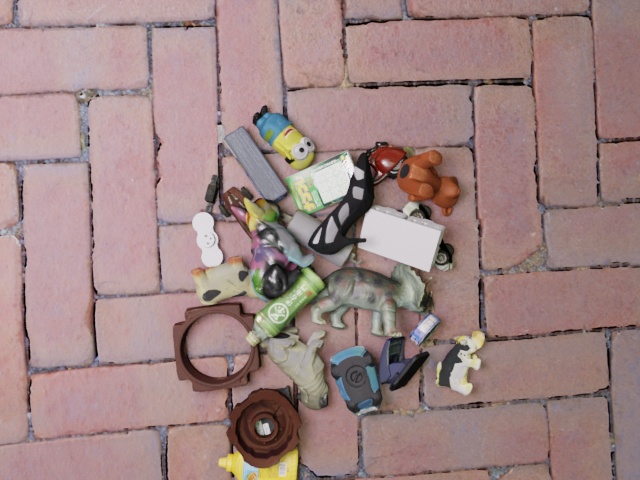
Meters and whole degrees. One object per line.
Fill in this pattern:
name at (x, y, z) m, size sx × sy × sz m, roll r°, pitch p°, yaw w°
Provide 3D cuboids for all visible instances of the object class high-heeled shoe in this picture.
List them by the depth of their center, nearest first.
high-heeled shoe at (0.048, -0.086, 1.282) m, size 0.145 × 0.086 × 0.248 m, roll 0°, pitch 77°, yaw 19°

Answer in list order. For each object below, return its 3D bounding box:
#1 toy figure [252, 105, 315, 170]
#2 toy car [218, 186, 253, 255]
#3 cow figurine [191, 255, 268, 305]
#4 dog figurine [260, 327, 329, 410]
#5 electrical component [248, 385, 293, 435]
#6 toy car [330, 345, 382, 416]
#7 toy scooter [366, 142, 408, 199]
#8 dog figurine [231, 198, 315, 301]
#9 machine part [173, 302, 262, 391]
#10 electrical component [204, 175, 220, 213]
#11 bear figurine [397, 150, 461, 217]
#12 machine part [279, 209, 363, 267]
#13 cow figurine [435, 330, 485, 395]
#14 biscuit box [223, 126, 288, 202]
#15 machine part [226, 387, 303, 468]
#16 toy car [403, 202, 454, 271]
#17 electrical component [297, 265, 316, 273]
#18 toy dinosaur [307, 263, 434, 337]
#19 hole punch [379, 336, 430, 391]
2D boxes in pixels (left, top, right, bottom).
toy figure at (-0.088, -0.252, 1.338) m, size 0.180 × 0.089 × 0.082 m, roll 41°, pitch 84°, yaw 6°
toy car at (-0.171, -0.043, 1.338) m, size 0.089 × 0.053 × 0.202 m, roll -36°, pitch 92°, yaw 2°
cow figurine at (-0.201, 0.103, 1.295) m, size 0.195 × 0.085 × 0.127 m, roll -16°, pitch 99°, yaw -21°
dog figurine at (-0.061, 0.321, 1.313) m, size 0.172 × 0.121 × 0.190 m, roll 5°, pitch 99°, yaw 13°
electrical component at (-0.129, 0.430, 1.326) m, size 0.134 × 0.058 × 0.114 m, roll -10°, pitch 87°, yaw -4°
toy car at (0.096, 0.340, 1.320) m, size 0.109 × 0.103 × 0.161 m, roll -23°, pitch 80°, yaw 6°
toy scooter at (0.127, -0.185, 1.356) m, size 0.184 × 0.075 × 0.135 m, roll -43°, pitch 90°, yaw 0°
dog figurine at (-0.133, 0.008, 1.246) m, size 0.219 × 0.108 × 0.191 m, roll 49°, pitch 58°, yaw -12°
machine part at (-0.249, 0.257, 1.308) m, size 0.201 × 0.087 × 0.201 m, roll -6°, pitch 88°, yaw -6°
electrical component at (-0.268, -0.113, 1.327) m, size 0.021 × 0.063 × 0.094 m, roll 15°, pitch 88°, yaw -4°
bear figurine at (0.289, -0.131, 1.316) m, size 0.196 × 0.132 × 0.120 m, roll 22°, pitch 84°, yaw -27°
machine part at (-0.003, -0.004, 1.339) m, size 0.243 × 0.079 × 0.079 m, roll 30°, pitch 86°, yaw -4°
cow figurine at (0.354, 0.301, 1.364) m, size 0.098 × 0.068 × 0.167 m, roll 19°, pitch 86°, yaw 2°
biscuit box at (-0.159, -0.180, 1.340) m, size 0.063 × 0.059 × 0.202 m, roll -34°, pitch 90°, yaw -5°
machine part at (-0.131, 0.439, 1.269) m, size 0.179 × 0.056 × 0.179 m, roll 0°, pitch 87°, yaw -5°
toy car at (0.277, -0.011, 1.359) m, size 0.056 × 0.073 × 0.201 m, roll -30°, pitch 91°, yaw 30°
electrical component at (-0.061, 0.093, 1.340) m, size 0.102 × 0.078 × 0.045 m, roll -38°, pitch 132°, yaw -9°
toy dinosaur at (0.097, 0.132, 1.328) m, size 0.405 × 0.131 × 0.192 m, roll 11°, pitch 76°, yaw 0°
hole punch at (0.193, 0.301, 1.323) m, size 0.092 × 0.142 × 0.115 m, roll 37°, pitch 103°, yaw 24°
